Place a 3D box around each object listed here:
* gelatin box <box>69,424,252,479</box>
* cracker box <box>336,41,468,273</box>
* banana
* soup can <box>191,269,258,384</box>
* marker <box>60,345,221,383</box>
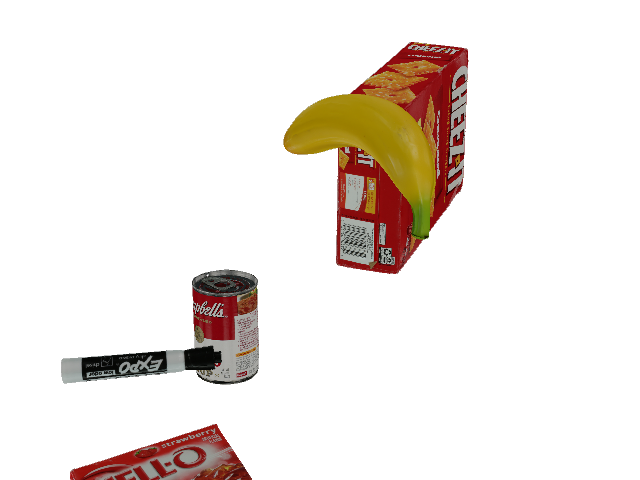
[{"bbox_3d":[-0.084,0.141,0.580,0.089,0.030,0.073,-14,27,-21],"label":"gelatin box"},{"bbox_3d":[0.084,-0.086,1.042,0.072,0.164,0.213,10,28,21],"label":"cracker box"},{"bbox_3d":[0.027,-0.068,0.735,0.037,0.070,0.198,22,10,-33],"label":"banana"},{"bbox_3d":[-0.098,0.089,1.108,0.068,0.102,0.068,0,19,0],"label":"soup can"},{"bbox_3d":[-0.136,0.094,0.816,0.121,0.020,0.020,-5,0,-6],"label":"marker"}]
